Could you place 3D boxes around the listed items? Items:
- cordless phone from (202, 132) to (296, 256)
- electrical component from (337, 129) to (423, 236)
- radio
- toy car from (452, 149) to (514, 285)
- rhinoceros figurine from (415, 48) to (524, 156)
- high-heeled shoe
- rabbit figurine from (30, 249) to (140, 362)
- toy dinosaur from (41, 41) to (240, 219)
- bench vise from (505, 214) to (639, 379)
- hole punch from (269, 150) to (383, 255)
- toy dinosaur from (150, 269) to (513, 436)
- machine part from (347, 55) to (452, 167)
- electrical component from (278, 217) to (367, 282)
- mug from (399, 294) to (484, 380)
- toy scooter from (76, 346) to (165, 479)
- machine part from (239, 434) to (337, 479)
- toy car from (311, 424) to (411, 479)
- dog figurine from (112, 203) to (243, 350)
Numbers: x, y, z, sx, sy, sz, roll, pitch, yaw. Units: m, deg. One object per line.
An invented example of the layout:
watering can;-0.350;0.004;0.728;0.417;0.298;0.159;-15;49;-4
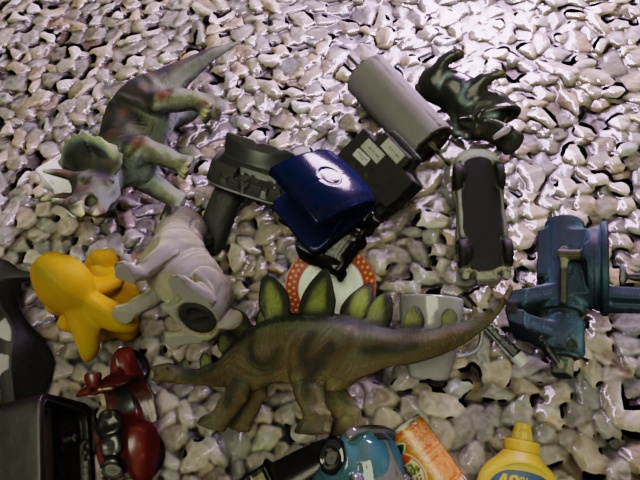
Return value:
cordless phone;-0.110;-0.054;0.805;0.147;0.088;0.184;19;84;13
electrical component;0.079;-0.090;0.774;0.134;0.058;0.115;-42;72;15
radio;-0.334;0.313;0.654;0.073;0.131;0.229;-12;68;2
toy car;0.227;-0.035;0.757;0.074;0.056;0.201;-1;72;7
rhinoceros figurine;0.230;-0.204;0.811;0.112;0.073;0.190;-42;70;-11
high-heeled shoe;-0.464;0.143;0.768;0.145;0.086;0.249;-8;68;14
rabbit figurine;-0.320;0.082;0.719;0.122;0.173;0.162;-33;64;-10
toy dinosaur;-0.266;-0.174;0.818;0.192;0.131;0.405;19;61;-8
bench vise;0.358;0.066;0.658;0.241;0.128;0.224;0;49;26
hole punch;0.003;-0.062;0.709;0.116;0.092;0.142;-36;64;-13
toy dinosaur;-0.002;0.139;0.666;0.472;0.105;0.198;-6;72;16
machine part;0.119;-0.201;0.822;0.079;0.079;0.243;-35;69;-7
electrical component;-0.002;-0.002;0.755;0.119;0.047;0.075;26;71;19
mug;0.154;0.128;0.697;0.110;0.081;0.107;6;81;3
toy scooter;-0.254;0.221;0.678;0.075;0.135;0.184;-13;69;1
machine part;-0.029;0.296;0.674;0.139;0.039;0.084;-33;61;-4
toy car;0.041;0.294;0.601;0.103;0.109;0.161;38;99;47
dog figurine;-0.162;0.034;0.714;0.172;0.121;0.191;29;36;-4
